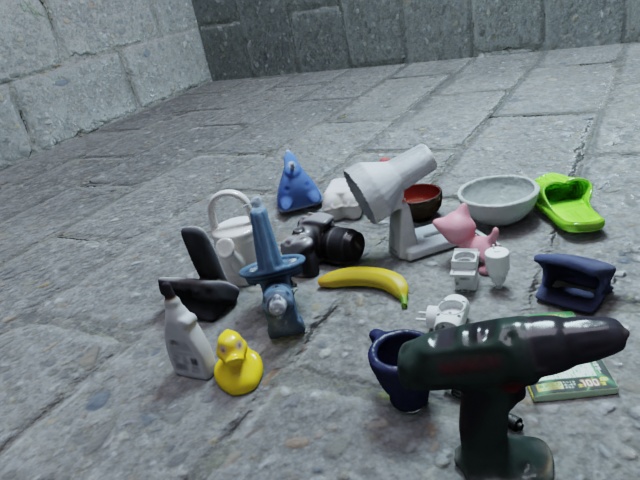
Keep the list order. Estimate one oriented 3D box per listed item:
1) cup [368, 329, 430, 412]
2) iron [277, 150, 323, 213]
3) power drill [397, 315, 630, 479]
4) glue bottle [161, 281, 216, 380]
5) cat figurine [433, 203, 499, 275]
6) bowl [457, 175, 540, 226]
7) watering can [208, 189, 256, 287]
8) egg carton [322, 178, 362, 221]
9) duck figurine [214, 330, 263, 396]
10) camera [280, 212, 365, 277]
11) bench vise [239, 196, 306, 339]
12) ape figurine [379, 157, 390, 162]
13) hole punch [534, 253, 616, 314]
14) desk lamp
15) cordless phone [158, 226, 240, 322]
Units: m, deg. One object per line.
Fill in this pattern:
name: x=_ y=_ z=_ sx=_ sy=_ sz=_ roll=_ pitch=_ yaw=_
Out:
cup: x=0.108 y=0.179 z=0.781 sx=0.092 sy=0.095 sz=0.117 roll=-24 pitch=28 yaw=-23
iron: x=-0.071 y=-0.170 z=1.512 sx=0.118 sy=0.142 sz=0.258 roll=-13 pitch=26 yaw=-3
power drill: x=0.205 y=0.171 z=0.624 sx=0.229 sy=0.209 sz=0.076 roll=-3 pitch=27 yaw=18
glue bottle: x=-0.217 y=0.141 z=0.903 sx=0.078 sy=0.173 sz=0.037 roll=4 pitch=30 yaw=29
cat figurine: x=0.277 y=-0.009 z=1.065 sx=0.127 sy=0.118 sz=0.067 roll=15 pitch=36 yaw=43
bowl: x=0.376 y=-0.075 z=1.208 sx=0.167 sy=0.075 sz=0.167 roll=-9 pitch=26 yaw=5
watering can: x=-0.167 y=-0.008 z=1.161 sx=0.101 sy=0.194 sz=0.172 roll=-17 pitch=26 yaw=-10
egg carton: x=0.065 y=-0.105 z=1.405 sx=0.107 sy=0.069 sz=0.150 roll=-4 pitch=27 yaw=16
duck figurine: x=-0.134 y=0.178 z=0.893 sx=0.077 sy=0.086 sz=0.104 roll=-16 pitch=26 yaw=-9
camera: x=0.011 y=0.004 z=1.170 sx=0.136 sy=0.101 sz=0.143 roll=8 pitch=32 yaw=35
bench vise: x=-0.073 y=0.043 z=0.988 sx=0.122 sy=0.220 sz=0.206 roll=-21 pitch=27 yaw=-18
ape figurine: x=0.173 y=-0.168 z=1.462 sx=0.077 sy=0.092 sz=0.076 roll=3 pitch=29 yaw=27
hole punch: x=0.408 y=0.050 z=0.921 sx=0.108 sy=0.091 sz=0.101 roll=15 pitch=37 yaw=43
desk lamp: x=0.162 y=-0.073 z=1.134 sx=0.203 sy=0.214 sz=0.117 roll=-17 pitch=26 yaw=-11
cordless phone: x=-0.242 y=0.052 z=1.080 sx=0.147 sy=0.185 sz=0.094 roll=0 pitch=28 yaw=23
